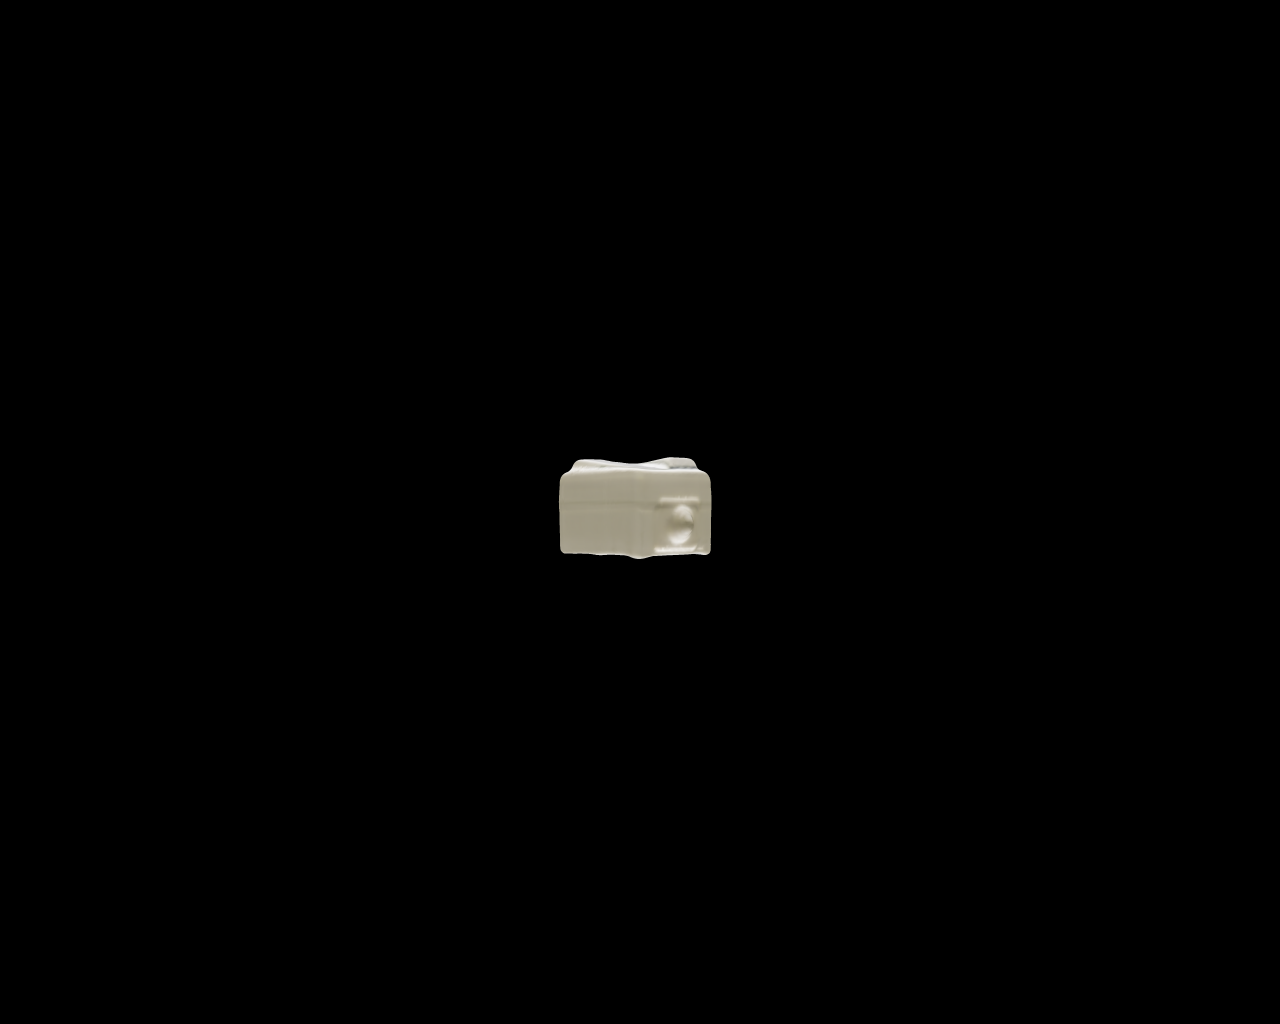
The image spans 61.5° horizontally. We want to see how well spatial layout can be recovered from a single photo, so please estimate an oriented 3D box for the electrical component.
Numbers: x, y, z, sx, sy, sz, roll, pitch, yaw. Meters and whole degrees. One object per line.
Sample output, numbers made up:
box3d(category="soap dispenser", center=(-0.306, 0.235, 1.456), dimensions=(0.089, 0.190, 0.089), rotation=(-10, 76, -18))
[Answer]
box3d(category="electrical component", center=(0.001, -0.003, 0.650), dimensions=(0.062, 0.061, 0.096), rotation=(0, 0, -39))
